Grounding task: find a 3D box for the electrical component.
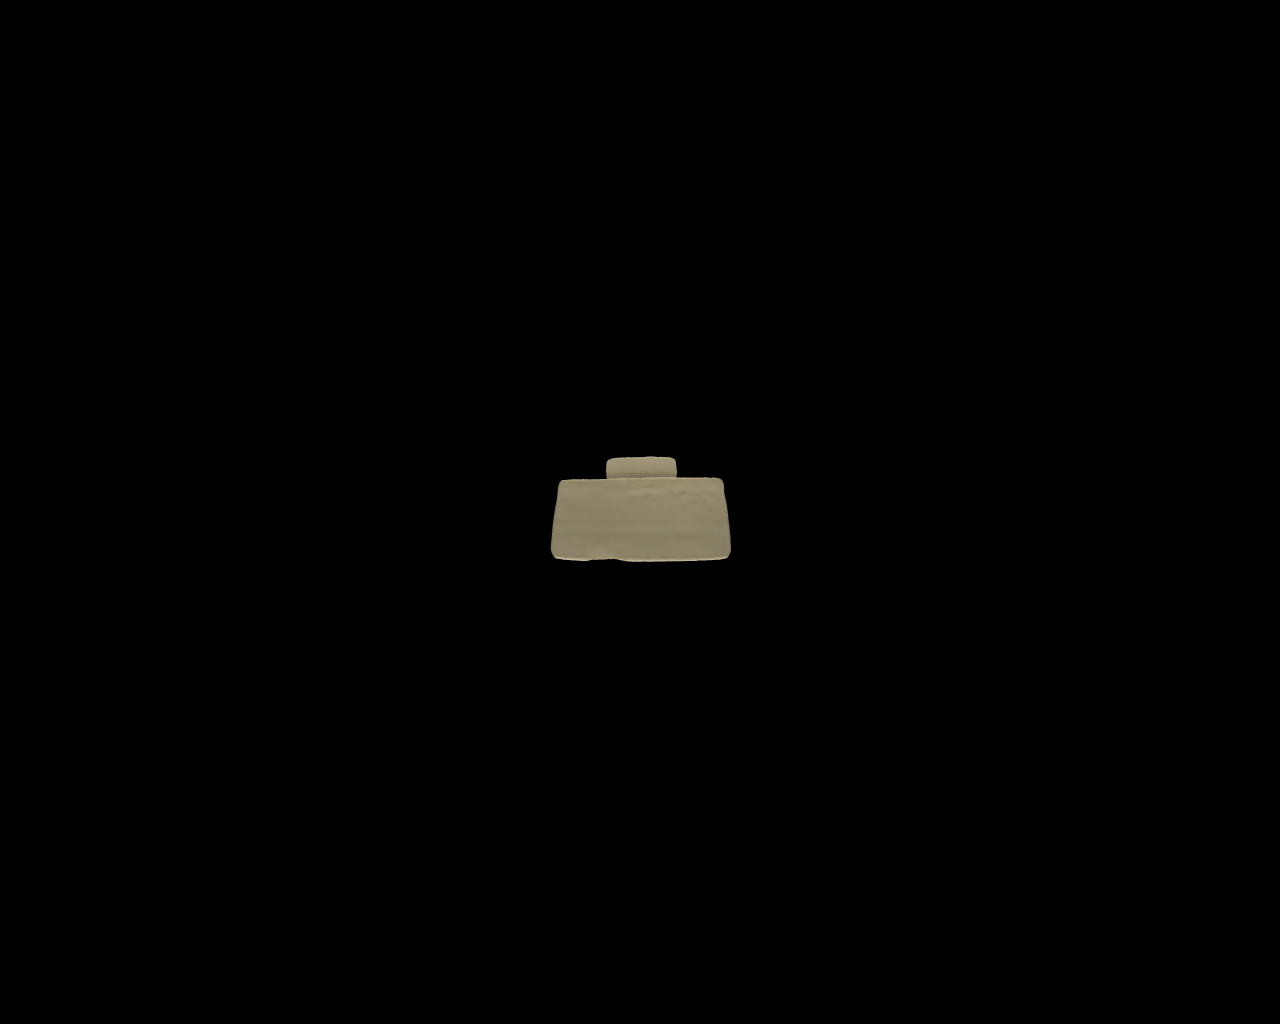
[{"bbox_3d":[0.001,-0.003,0.650,0.108,0.060,0.108,0,0,0],"label":"electrical component"}]
